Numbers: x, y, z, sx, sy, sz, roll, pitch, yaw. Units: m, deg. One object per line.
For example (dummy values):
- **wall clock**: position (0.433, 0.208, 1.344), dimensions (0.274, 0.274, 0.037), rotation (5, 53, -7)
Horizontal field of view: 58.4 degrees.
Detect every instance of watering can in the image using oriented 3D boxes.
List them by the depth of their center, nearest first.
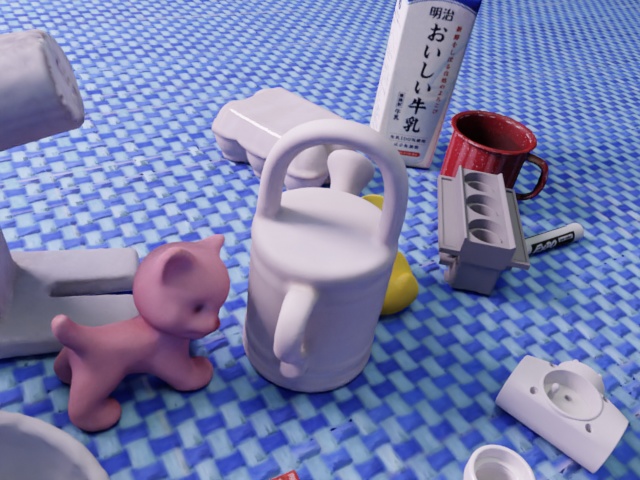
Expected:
- **watering can**: position (0.001, 0.001, 0.396), dimensions (0.101, 0.194, 0.172), rotation (1, 39, -11)

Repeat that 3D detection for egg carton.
- **egg carton**: position (-0.037, -0.108, 0.622), dimensions (0.150, 0.069, 0.107), rotation (31, 43, 24)

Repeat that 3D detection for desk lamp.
- **desk lamp**: position (-0.227, -0.029, 0.367), dimensions (0.203, 0.213, 0.117), rotation (-4, 41, -17)

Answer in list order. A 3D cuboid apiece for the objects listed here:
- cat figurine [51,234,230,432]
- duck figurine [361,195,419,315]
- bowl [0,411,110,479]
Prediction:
- **cat figurine**: position (-0.110, 0.048, 0.375), dimensions (0.128, 0.118, 0.067), rotation (-20, 47, -32)
- **duck figurine**: position (0.045, 0.005, 0.488), dimensions (0.078, 0.086, 0.104), rotation (-20, 47, -32)
- **bowl**: position (-0.170, 0.165, 0.251), dimensions (0.167, 0.075, 0.167), rotation (6, 39, -5)
